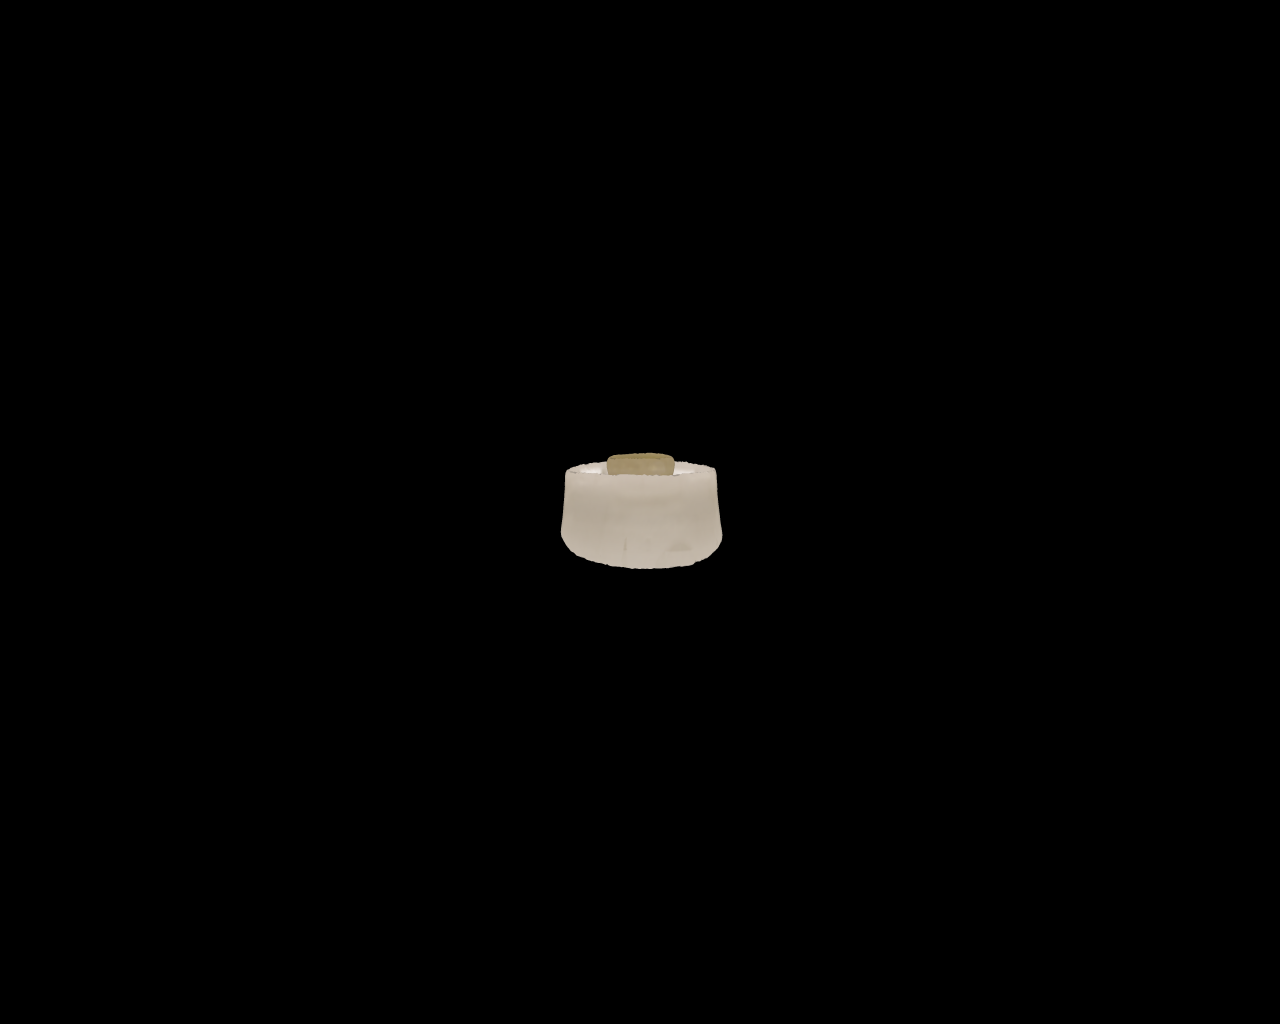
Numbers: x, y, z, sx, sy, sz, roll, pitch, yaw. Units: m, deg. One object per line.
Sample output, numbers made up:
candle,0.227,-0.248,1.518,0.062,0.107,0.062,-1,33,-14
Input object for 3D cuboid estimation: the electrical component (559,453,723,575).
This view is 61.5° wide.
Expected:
electrical component,0.001,-0.003,0.650,0.099,0.064,0.099,0,8,0
